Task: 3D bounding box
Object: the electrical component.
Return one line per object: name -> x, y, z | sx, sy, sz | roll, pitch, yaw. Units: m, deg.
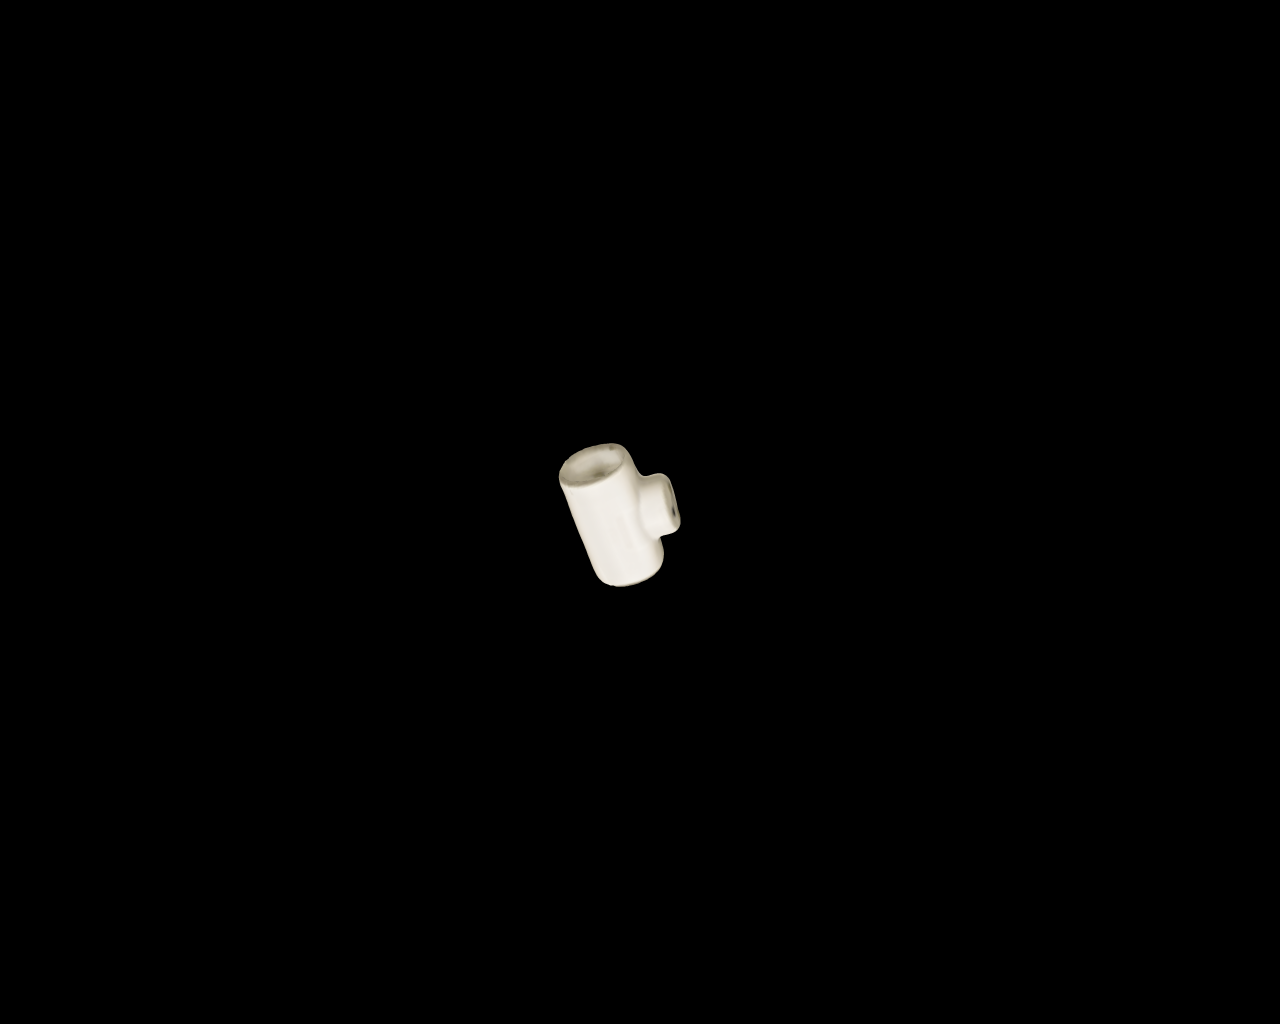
electrical component -> 0.001, -0.003, 0.650 | 0.079, 0.077, 0.043 | -15, 32, 9
